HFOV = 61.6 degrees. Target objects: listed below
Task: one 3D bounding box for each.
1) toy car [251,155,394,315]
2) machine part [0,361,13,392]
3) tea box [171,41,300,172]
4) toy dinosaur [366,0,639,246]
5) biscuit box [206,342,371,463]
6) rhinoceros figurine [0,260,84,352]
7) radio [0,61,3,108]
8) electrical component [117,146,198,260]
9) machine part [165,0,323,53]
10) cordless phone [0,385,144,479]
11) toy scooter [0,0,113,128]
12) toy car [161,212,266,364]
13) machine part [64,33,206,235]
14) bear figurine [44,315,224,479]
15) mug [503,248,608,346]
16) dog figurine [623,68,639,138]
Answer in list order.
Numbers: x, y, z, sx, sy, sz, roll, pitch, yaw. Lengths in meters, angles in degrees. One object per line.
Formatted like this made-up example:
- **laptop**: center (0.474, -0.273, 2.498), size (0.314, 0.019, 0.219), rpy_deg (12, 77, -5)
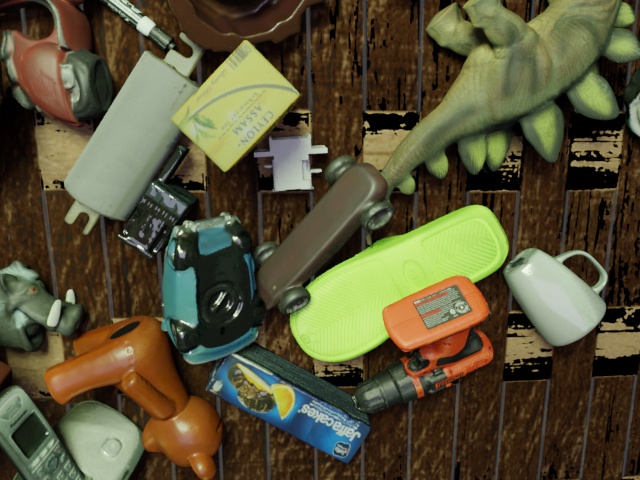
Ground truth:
- **toy car**: center (-0.001, -0.002, 0.599), size (0.202, 0.053, 0.089), rpy_deg (-49, 60, 18)
- **machine part**: center (-0.437, 0.144, 0.552), size (0.201, 0.087, 0.201), rpy_deg (32, 136, -11)
- **tea box**: center (-0.077, -0.128, 0.533), size (0.068, 0.170, 0.098), rpy_deg (44, 97, -12)
- **toy dinosaur**: center (0.211, -0.179, 0.582), size (0.471, 0.105, 0.198), rpy_deg (-34, 105, 6)
- **biscuit box**: center (-0.036, 0.193, 0.658), size (0.202, 0.063, 0.059), rpy_deg (30, 98, -9)
- **rhinoceros figurine**: center (-0.366, 0.070, 0.605), size (0.190, 0.073, 0.112), rpy_deg (22, 92, -8)
- **radio**: center (-0.414, -0.097, 0.510), size (0.131, 0.073, 0.229), rpy_deg (22, 118, -42)
- **electrical component**: center (-0.167, -0.043, 0.594), size (0.048, 0.075, 0.119), rpy_deg (36, 94, -10)
- **machine part**: center (-0.077, -0.271, 0.518), size (0.179, 0.056, 0.179), rpy_deg (-19, 138, -18)
- **cordless phone**: center (-0.285, 0.213, 0.590), size (0.089, 0.147, 0.184), rpy_deg (-7, 116, 19)
- **toy scooter**: center (-0.291, -0.208, 0.549), size (0.135, 0.075, 0.183), rpy_deg (-1, 103, 2)
- **toy car**: center (-0.132, 0.047, 0.595), size (0.109, 0.103, 0.161), rpy_deg (-19, 113, -36)
- **machine part**: center (-0.196, -0.109, 0.575), size (0.079, 0.079, 0.243), rpy_deg (35, 96, -11)
- **bear figurine**: center (-0.196, 0.188, 0.619), size (0.132, 0.120, 0.195), rpy_deg (-20, 108, 3)
- **mug**: center (0.284, 0.055, 0.648), size (0.107, 0.081, 0.109), rpy_deg (45, 100, -3)
- **dog figurine**: center (0.466, -0.211, 0.599), size (0.108, 0.192, 0.219), rpy_deg (50, 64, -29)
